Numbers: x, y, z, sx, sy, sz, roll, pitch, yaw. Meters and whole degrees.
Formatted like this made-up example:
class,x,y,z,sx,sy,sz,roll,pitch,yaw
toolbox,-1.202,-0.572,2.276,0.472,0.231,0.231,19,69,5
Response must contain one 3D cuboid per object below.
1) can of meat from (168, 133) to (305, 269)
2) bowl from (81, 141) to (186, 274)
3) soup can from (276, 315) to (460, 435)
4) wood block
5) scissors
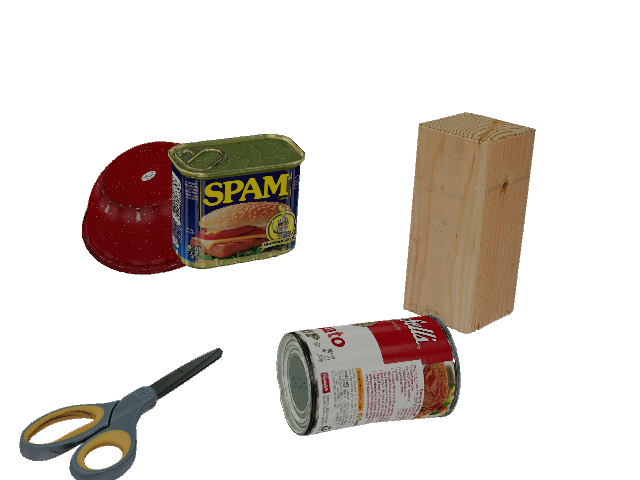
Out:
class,x,y,z,sx,sy,sz,roll,pitch,yaw
can of meat,-0.066,-0.030,0.831,0.102,0.084,0.057,-9,31,-23
bowl,-0.158,-0.044,1.020,0.162,0.162,0.055,0,-43,12
soup can,0.030,0.087,0.691,0.102,0.068,0.069,-5,2,-21
wood block,0.155,-0.020,1.123,0.090,0.206,0.090,21,26,38
scissors,-0.137,0.139,0.847,0.201,0.016,0.096,-17,36,-35
